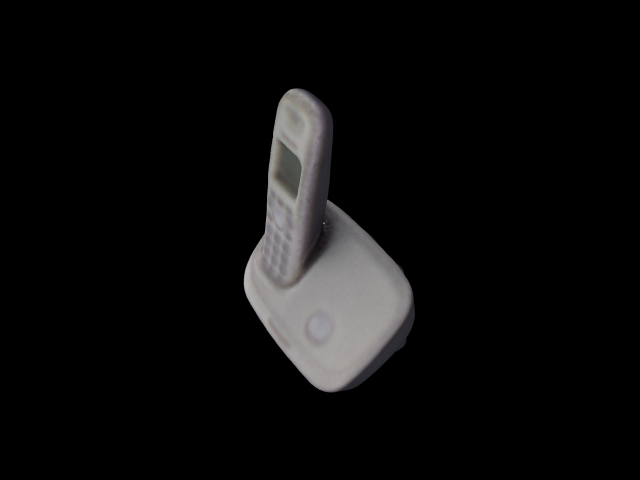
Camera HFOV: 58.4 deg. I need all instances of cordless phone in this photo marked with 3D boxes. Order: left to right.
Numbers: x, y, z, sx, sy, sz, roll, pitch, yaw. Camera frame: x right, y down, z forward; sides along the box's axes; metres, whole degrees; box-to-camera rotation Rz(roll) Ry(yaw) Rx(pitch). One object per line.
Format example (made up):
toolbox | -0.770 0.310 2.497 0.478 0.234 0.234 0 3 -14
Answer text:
cordless phone | 0.004 0.001 0.400 0.094 0.185 0.147 -26 49 -25
